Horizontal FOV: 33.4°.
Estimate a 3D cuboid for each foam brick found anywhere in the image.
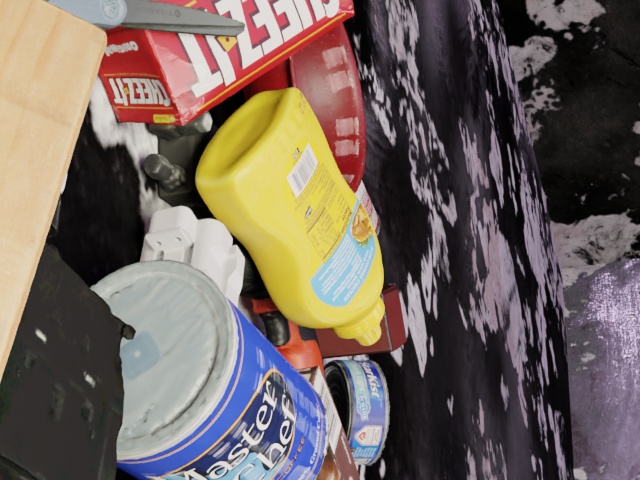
[{"bbox_3d":[0.028,0.071,0.916,0.053,0.078,0.051,-18,99,-70],"label":"foam brick"}]

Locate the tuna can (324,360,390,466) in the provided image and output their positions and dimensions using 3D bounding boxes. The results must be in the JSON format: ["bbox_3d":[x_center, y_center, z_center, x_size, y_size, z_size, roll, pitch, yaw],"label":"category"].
[{"bbox_3d":[0.024,0.140,0.866,0.086,0.033,0.086,-176,-90,-69],"label":"tuna can"}]

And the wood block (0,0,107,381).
[{"bbox_3d":[-0.142,0.009,0.335,0.090,0.090,0.206,24,47,-20],"label":"wood block"}]

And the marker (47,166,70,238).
[{"bbox_3d":[-0.137,-0.052,0.555,0.020,0.020,0.121,56,30,-53],"label":"marker"}]

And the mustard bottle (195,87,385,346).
[{"bbox_3d":[-0.005,0.001,0.704,0.191,0.058,0.096,59,44,-33],"label":"mustard bottle"}]

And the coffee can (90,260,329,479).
[{"bbox_3d":[-0.065,0.087,0.570,0.140,0.103,0.103,54,32,-55],"label":"coffee can"}]

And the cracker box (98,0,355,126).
[{"bbox_3d":[-0.077,-0.197,0.617,0.164,0.072,0.213,-39,123,-34],"label":"cracker box"}]

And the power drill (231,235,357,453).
[{"bbox_3d":[-0.028,0.083,0.766,0.184,0.057,0.187,9,74,-70],"label":"power drill"}]

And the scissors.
[{"bbox_3d":[-0.116,-0.099,0.530,0.201,0.016,0.096,18,75,-44],"label":"scissors"}]

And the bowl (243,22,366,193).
[{"bbox_3d":[-0.015,-0.108,0.810,0.162,0.055,0.162,-8,90,-70],"label":"bowl"}]

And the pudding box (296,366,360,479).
[{"bbox_3d":[-0.028,0.140,0.684,0.039,0.090,0.113,-66,142,-62],"label":"pudding box"}]

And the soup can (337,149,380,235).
[{"bbox_3d":[0.005,-0.040,0.914,0.068,0.069,0.102,-82,155,-43],"label":"soup can"}]
